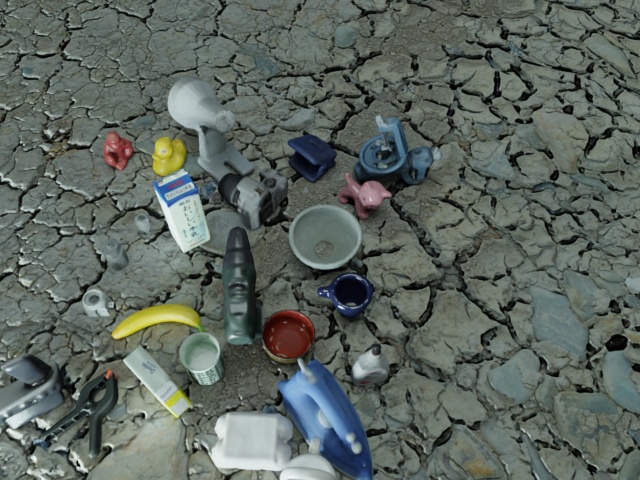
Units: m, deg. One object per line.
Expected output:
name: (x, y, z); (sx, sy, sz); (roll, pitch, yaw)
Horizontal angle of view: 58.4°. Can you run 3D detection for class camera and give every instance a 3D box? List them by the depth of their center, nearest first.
camera: (-0.167, -0.123, 1.380); (0.136, 0.101, 0.143); (31, 63, 17)

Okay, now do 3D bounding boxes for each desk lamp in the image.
desk lamp: (-0.263, -0.271, 1.402); (0.118, 0.213, 0.202); (-39, 67, -22)

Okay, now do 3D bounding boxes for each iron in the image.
iron: (0.025, 0.337, 1.079); (0.119, 0.141, 0.257); (-31, 64, -18)

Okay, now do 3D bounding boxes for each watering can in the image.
watering can: (-0.019, 0.432, 0.990); (0.101, 0.194, 0.172); (-11, 59, -7)

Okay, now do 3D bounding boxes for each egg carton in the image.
egg carton: (-0.127, 0.382, 1.091); (0.150, 0.069, 0.107); (2, 59, 0)

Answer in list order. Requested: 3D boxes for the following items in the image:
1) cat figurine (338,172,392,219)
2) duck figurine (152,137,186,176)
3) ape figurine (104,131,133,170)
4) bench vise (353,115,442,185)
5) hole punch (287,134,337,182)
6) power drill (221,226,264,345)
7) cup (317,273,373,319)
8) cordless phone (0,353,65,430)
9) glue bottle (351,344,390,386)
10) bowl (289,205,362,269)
cat figurine: (0.106, -0.115, 1.371); (0.127, 0.118, 0.067); (39, 65, 20)
duck figurine: (-0.386, -0.225, 1.447); (0.077, 0.086, 0.105); (26, 61, 14)
ape figurine: (-0.515, -0.235, 1.446); (0.078, 0.092, 0.076); (-30, 63, -18)
bench vise: (0.189, -0.230, 1.383); (0.207, 0.220, 0.121); (-17, 60, -11)
hole punch: (-0.020, -0.223, 1.450); (0.108, 0.091, 0.101); (38, 65, 20)
power drill: (-0.160, 0.117, 1.171); (0.075, 0.208, 0.229); (-4, 59, -3)
cup: (0.052, 0.129, 1.234); (0.117, 0.095, 0.091); (2, 58, 0)
cordless phone: (-0.577, 0.272, 1.080); (0.148, 0.185, 0.094); (-33, 65, -19)
glue bottle: (0.103, 0.240, 1.122); (0.078, 0.173, 0.037); (-13, 60, -9)
bowl: (0.012, 0.005, 1.321); (0.167, 0.075, 0.167); (1, 59, -1)
